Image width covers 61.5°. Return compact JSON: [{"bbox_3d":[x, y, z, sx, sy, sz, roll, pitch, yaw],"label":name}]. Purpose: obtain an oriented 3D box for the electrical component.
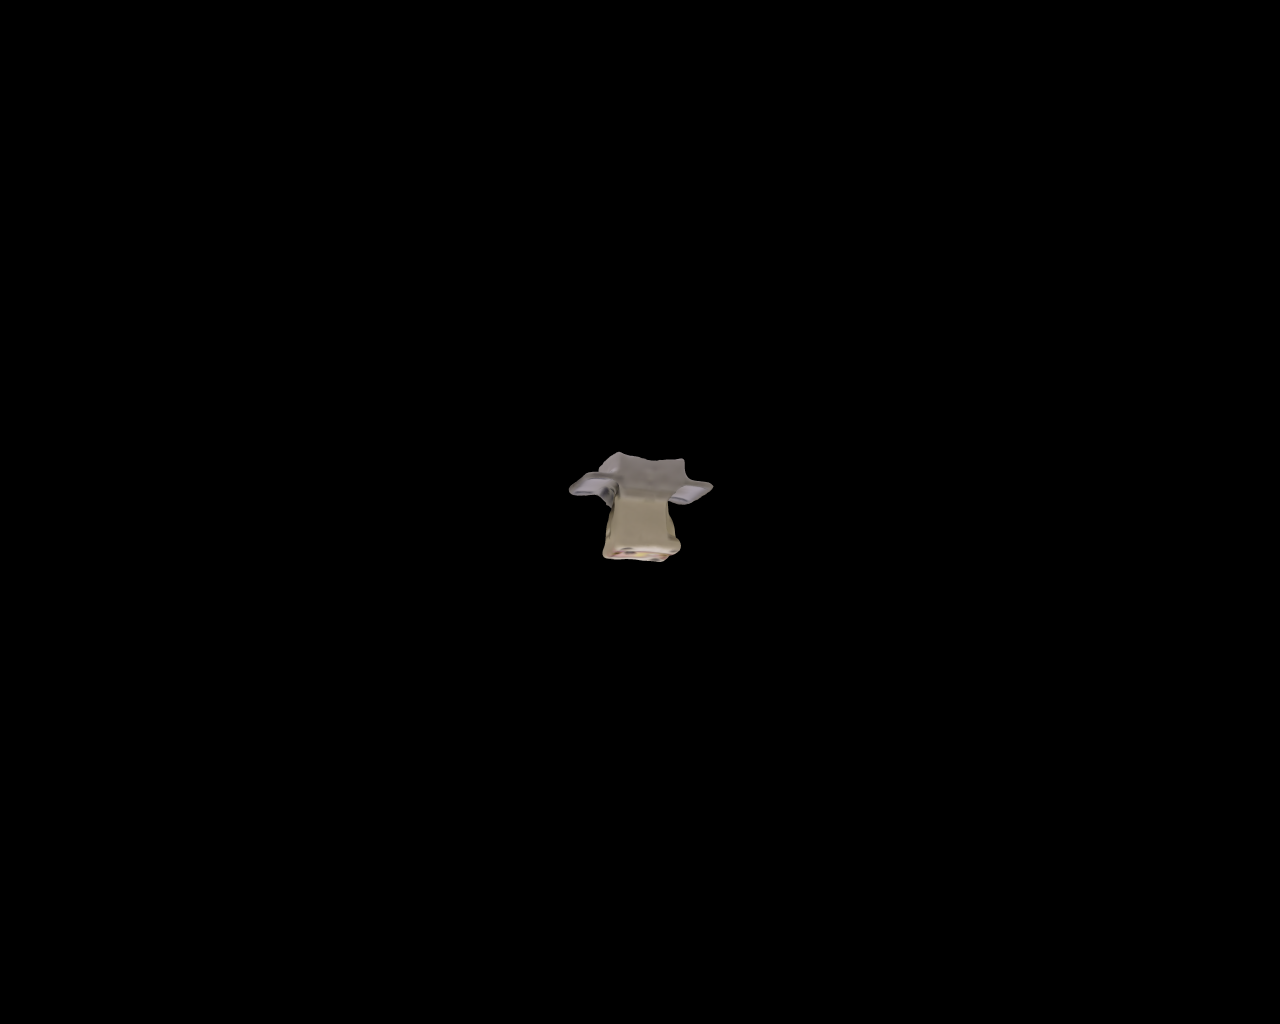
[{"bbox_3d":[0.001,-0.003,0.650,0.081,0.064,0.042,5,-15,-18],"label":"electrical component"}]
